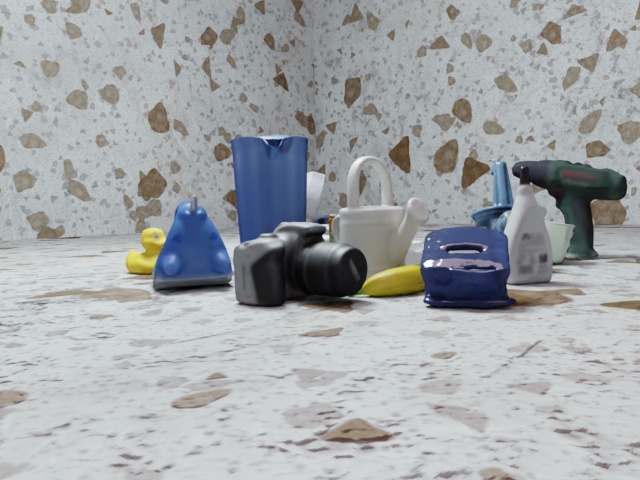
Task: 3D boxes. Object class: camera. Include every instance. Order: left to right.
[{"bbox_3d":[-0.019,0.028,0.735,0.136,0.101,0.144,2,5,42],"label":"camera"}]

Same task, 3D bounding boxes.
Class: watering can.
[{"bbox_3d":[0.085,-0.029,0.858,0.172,0.194,0.101,0,4,25],"label":"watering can"}]

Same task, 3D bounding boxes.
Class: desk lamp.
[{"bbox_3d":[-0.085,-0.072,1.472,0.203,0.213,0.118,-2,4,-3],"label":"desk lamp"}]

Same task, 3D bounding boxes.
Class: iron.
[{"bbox_3d":[-0.219,0.000,0.939,0.119,0.141,0.257,-3,4,-21],"label":"iron"}]

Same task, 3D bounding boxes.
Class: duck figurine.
[{"bbox_3d":[-0.324,0.020,1.101,0.104,0.086,0.078,0,4,18],"label":"duck figurine"}]

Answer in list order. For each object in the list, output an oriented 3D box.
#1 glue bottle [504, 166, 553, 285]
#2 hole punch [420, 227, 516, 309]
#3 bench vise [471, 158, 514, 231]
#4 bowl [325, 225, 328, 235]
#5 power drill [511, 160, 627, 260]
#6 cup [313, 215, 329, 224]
[{"bbox_3d":[0.304,-0.023,0.846,0.078,0.173,0.037,-2,4,-15],"label":"glue bottle"},{"bbox_3d":[0.177,0.031,0.690,0.108,0.091,0.101,0,4,14],"label":"hole punch"},{"bbox_3d":[0.410,-0.073,1.248,0.122,0.220,0.207,-2,4,-14],"label":"bench vise"},{"bbox_3d":[0.012,0.005,1.317,0.167,0.075,0.167,-1,4,0],"label":"bowl"},{"bbox_3d":[0.510,-0.066,1.193,0.228,0.208,0.076,2,5,39],"label":"power drill"},{"bbox_3d":[0.027,-0.025,1.637,0.091,0.095,0.118,2,5,44],"label":"cup"}]
